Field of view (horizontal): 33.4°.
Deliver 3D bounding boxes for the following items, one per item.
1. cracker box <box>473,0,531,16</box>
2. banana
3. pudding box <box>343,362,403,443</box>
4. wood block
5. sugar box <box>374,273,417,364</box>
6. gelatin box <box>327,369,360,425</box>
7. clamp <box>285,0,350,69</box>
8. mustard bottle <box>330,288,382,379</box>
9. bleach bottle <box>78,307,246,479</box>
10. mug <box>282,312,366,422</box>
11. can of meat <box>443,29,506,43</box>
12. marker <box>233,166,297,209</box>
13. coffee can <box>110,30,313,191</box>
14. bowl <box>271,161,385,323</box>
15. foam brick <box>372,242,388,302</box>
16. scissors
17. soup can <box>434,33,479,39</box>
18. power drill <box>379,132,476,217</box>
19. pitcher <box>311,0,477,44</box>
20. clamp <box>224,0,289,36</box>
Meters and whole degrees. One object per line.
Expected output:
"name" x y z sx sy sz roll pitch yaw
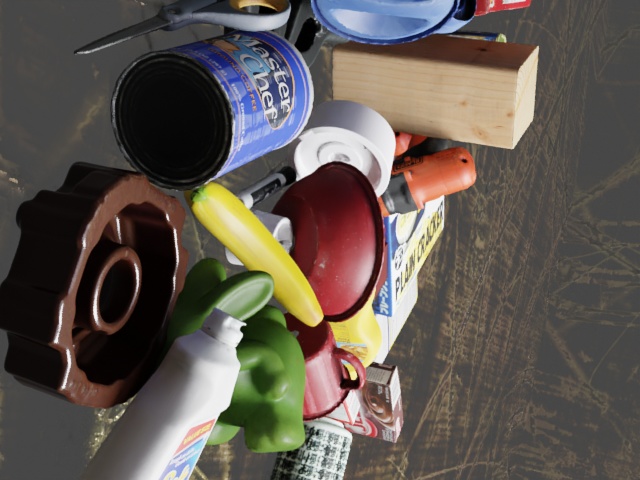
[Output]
"cracker box" 0.141 -0.297 1.214 0.213 0.164 0.072 -31 127 -63
"banana" -0.064 0.005 0.936 0.197 0.037 0.069 47 17 -39
"pudding box" 0.055 0.199 1.342 0.039 0.090 0.113 -59 151 -45
"wood block" 0.125 -0.171 1.173 0.090 0.206 0.090 -47 142 -53
"sugar box" 0.080 0.097 1.421 0.176 0.048 0.093 -51 146 -45
"gelatin box" 0.002 0.170 1.211 0.089 0.073 0.030 72 35 -51
"clamp" -0.006 -0.212 1.050 0.171 0.039 0.120 -58 145 -35
"mustard bottle" 0.021 0.095 1.189 0.191 0.096 0.058 79 28 -44
"bleach bottle" -0.130 0.164 0.786 0.251 0.068 0.102 -61 160 -4
"mug" -0.009 0.130 1.110 0.093 0.117 0.081 -59 146 -40
"can of meat" 0.220 -0.255 1.552 0.057 0.084 0.102 -12 110 -68
"marker" -0.053 -0.050 1.034 0.121 0.020 0.020 -37 134 -61
"coffee can" -0.079 -0.104 0.820 0.140 0.103 0.103 -36 133 -61
"bowl" -0.007 0.001 1.047 0.055 0.162 0.162 1 101 -36
"foam brick" 0.034 0.030 1.220 0.053 0.078 0.051 -54 148 -52
"scissors" -0.090 -0.161 0.793 0.201 0.096 0.016 -56 165 -52
"soup can" 0.187 -0.235 1.499 0.068 0.069 0.102 -14 114 -67
"power drill" 0.087 -0.088 1.226 0.187 0.185 0.057 -80 150 -58
"pitcher" 0.069 -0.312 1.000 0.149 0.145 0.243 66 24 -64
"clamp" -0.049 -0.239 0.924 0.164 0.036 0.210 56 45 -61
